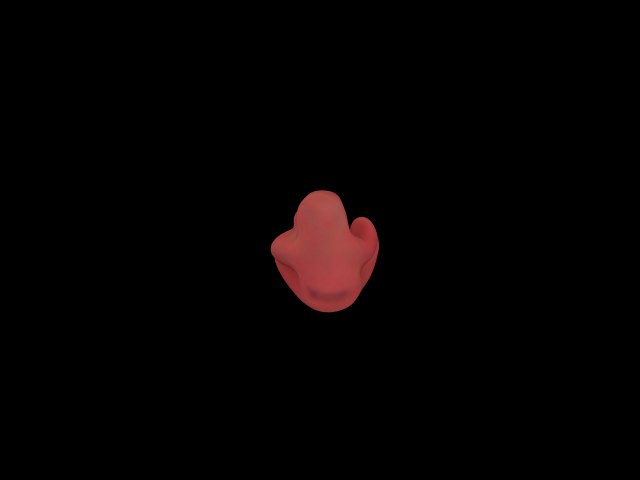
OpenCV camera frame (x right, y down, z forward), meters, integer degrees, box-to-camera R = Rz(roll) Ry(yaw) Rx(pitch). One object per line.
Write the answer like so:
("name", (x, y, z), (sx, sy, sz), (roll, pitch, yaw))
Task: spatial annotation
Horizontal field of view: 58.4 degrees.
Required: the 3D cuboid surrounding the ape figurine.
("ape figurine", (0.004, 0.001, 0.400), (0.077, 0.092, 0.076), (3, 54, 3))
